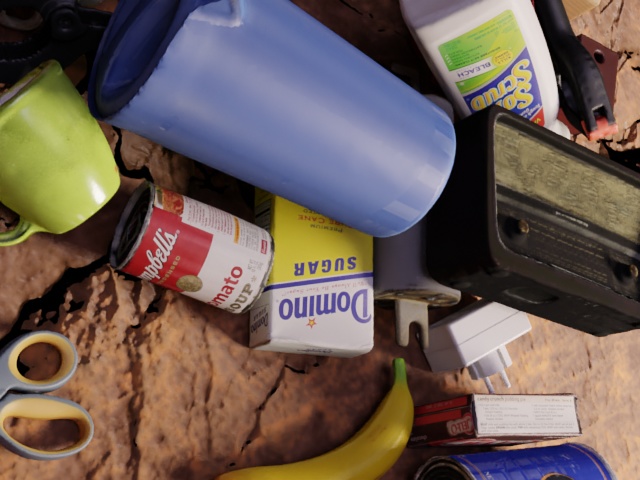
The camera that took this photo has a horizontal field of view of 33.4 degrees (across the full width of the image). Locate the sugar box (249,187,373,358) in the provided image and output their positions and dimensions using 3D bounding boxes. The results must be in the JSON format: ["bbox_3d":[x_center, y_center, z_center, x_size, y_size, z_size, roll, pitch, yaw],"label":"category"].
[{"bbox_3d":[-0.005,0.001,0.843,0.093,0.048,0.176,7,71,-26],"label":"sugar box"}]

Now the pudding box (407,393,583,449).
[{"bbox_3d":[0.139,0.147,0.863,0.113,0.090,0.039,3,75,-31],"label":"pudding box"}]

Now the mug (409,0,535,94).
[{"bbox_3d":[0.129,-0.186,0.957,0.081,0.093,0.117,0,115,-23],"label":"mug"}]

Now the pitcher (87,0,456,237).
[{"bbox_3d":[-0.032,-0.091,0.739,0.242,0.149,0.145,26,104,-31],"label":"pitcher"}]

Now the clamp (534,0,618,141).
[{"bbox_3d":[0.217,-0.167,0.949,0.039,0.120,0.171,-25,52,2],"label":"clamp"}]

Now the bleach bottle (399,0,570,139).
[{"bbox_3d":[0.162,-0.135,0.914,0.250,0.103,0.068,48,25,-45],"label":"bleach bottle"}]

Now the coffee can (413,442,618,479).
[{"bbox_3d":[0.156,0.217,0.846,0.140,0.103,0.103,1,76,-30],"label":"coffee can"}]

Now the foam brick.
[{"bbox_3d":[0.251,-0.150,1.034,0.053,0.051,0.078,21,67,-25],"label":"foam brick"}]

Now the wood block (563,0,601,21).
[{"bbox_3d":[0.166,-0.292,0.999,0.206,0.091,0.090,31,64,-21],"label":"wood block"}]

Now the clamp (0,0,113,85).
[{"bbox_3d":[-0.172,-0.155,0.748,0.210,0.164,0.036,-25,46,0],"label":"clamp"}]

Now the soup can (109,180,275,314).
[{"bbox_3d":[-0.093,0.007,0.776,0.102,0.069,0.068,23,66,-24],"label":"soup can"}]

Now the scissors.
[{"bbox_3d":[-0.233,0.089,0.683,0.201,0.016,0.096,24,59,-35],"label":"scissors"}]

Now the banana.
[{"bbox_3d":[0.009,0.165,0.816,0.197,0.037,0.070,-29,74,-35],"label":"banana"}]
